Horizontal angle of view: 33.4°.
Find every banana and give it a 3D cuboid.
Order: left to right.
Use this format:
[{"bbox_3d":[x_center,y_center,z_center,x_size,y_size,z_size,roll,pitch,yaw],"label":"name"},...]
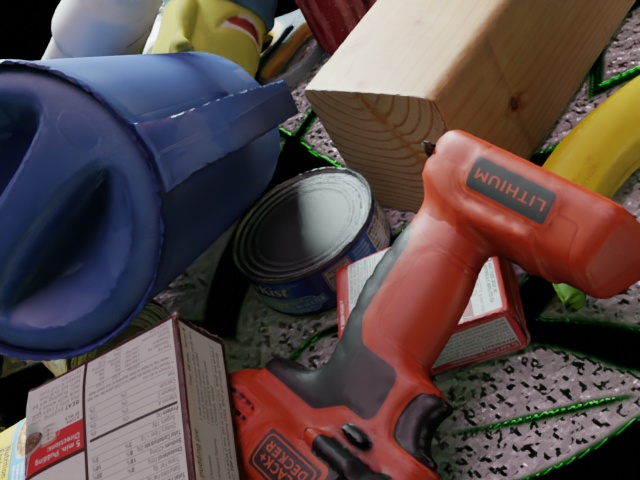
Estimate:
[{"bbox_3d":[0.159,-0.045,0.529,0.070,0.037,0.197,34,72,33],"label":"banana"}]

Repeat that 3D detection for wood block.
[{"bbox_3d":[0.096,-0.119,0.609,0.090,0.090,0.206,11,55,43],"label":"wood block"}]

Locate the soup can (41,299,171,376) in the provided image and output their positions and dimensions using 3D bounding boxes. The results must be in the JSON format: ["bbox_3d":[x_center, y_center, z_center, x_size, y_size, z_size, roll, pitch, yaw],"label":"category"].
[{"bbox_3d":[-0.132,0.047,0.606,0.068,0.068,0.102,-45,39,-15],"label":"soup can"}]

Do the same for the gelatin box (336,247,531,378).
[{"bbox_3d":[0.053,0.032,0.521,0.089,0.030,0.073,-22,38,17],"label":"gelatin box"}]

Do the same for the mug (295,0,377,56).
[{"bbox_3d":[0.028,-0.166,0.710,0.093,0.081,0.117,-34,55,0],"label":"mug"}]

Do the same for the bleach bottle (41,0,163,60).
[{"bbox_3d":[-0.149,-0.120,0.701,0.251,0.068,0.102,-42,19,57],"label":"bleach bottle"}]

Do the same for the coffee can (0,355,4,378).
[{"bbox_3d":[-0.239,0.070,0.631,0.103,0.102,0.140,-24,37,12],"label":"coffee can"}]

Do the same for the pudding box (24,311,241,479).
[{"bbox_3d":[-0.079,0.098,0.445,0.090,0.039,0.113,-27,51,19],"label":"pudding box"}]

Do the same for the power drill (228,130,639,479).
[{"bbox_3d":[0.052,0.059,0.434,0.185,0.057,0.187,34,85,40],"label":"power drill"}]

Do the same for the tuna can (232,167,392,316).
[{"bbox_3d":[-0.004,0.001,0.594,0.086,0.033,0.086,-20,39,17],"label":"tuna can"}]

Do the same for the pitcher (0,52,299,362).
[{"bbox_3d":[-0.093,-0.041,0.561,0.149,0.145,0.242,22,18,8],"label":"pitcher"}]

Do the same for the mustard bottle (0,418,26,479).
[{"bbox_3d":[-0.137,0.129,0.526,0.192,0.058,0.096,-25,40,10],"label":"mustard bottle"}]

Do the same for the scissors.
[{"bbox_3d":[-0.006,-0.181,0.814,0.096,0.016,0.201,1,48,36],"label":"scissors"}]
